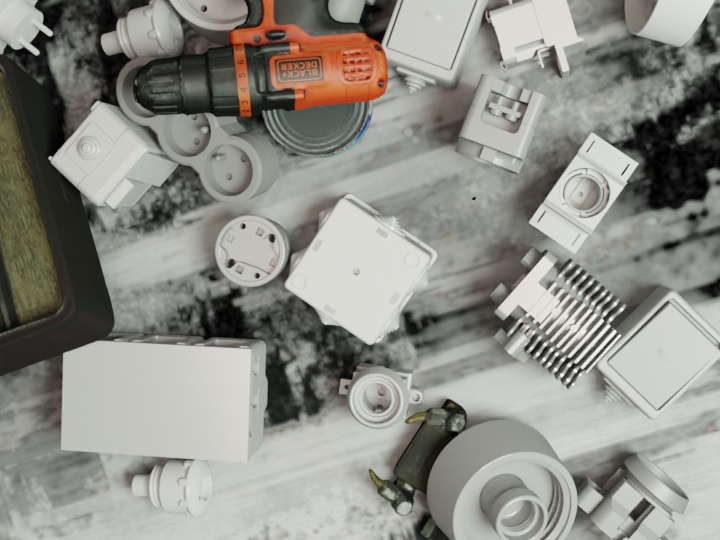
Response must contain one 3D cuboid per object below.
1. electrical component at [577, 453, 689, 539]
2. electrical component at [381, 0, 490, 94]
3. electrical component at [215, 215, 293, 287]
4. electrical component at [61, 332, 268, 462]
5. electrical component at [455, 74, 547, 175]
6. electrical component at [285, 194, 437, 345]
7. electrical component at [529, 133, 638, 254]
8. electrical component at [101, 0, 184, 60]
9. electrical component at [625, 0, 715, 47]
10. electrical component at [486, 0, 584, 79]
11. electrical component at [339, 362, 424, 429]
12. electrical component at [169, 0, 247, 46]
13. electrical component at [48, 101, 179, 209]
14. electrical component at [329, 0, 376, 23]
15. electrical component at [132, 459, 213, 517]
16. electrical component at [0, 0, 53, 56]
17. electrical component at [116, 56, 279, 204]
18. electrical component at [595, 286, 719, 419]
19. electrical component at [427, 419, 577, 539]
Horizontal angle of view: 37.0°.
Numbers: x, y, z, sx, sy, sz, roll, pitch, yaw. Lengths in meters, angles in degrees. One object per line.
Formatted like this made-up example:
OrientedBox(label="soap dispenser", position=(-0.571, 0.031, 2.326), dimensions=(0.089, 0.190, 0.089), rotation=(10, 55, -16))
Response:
OrientedBox(label="electrical component", position=(0.211, 0.177, 0.817), dimensions=(0.078, 0.058, 0.057), rotation=(40, 100, 4))
OrientedBox(label="electrical component", position=(0.055, -0.181, 0.818), dimensions=(0.062, 0.061, 0.096), rotation=(21, 95, 6))
OrientedBox(label="electrical component", position=(-0.082, -0.016, 0.850), dimensions=(0.055, 0.047, 0.055), rotation=(0, 93, 7))
OrientedBox(label="electrical component", position=(-0.154, 0.099, 0.858), dimensions=(0.150, 0.062, 0.089), rotation=(3, 93, 7))
OrientedBox(label="electrical component", position=(0.104, -0.106, 0.800), dimensions=(0.050, 0.089, 0.055), rotation=(21, 95, 6))
OrientedBox(label="electrical component", position=(0.000, 0.000, 0.840), dimensions=(0.100, 0.048, 0.099), rotation=(34, 97, 4))
OrientedBox(label="electrical component", position=(0.167, -0.057, 0.808), dimensions=(0.042, 0.064, 0.081), rotation=(35, 96, 5))
OrientedBox(label="electrical component", position=(-0.175, -0.186, 0.857), dimensions=(0.062, 0.048, 0.048), rotation=(-11, 91, 15))
OrientedBox(label="electrical component", position=(0.227, -0.214, 0.778), dimensions=(0.064, 0.099, 0.099), rotation=(22, 95, -1))
OrientedBox(label="electrical component", position=(0.133, -0.183, 0.818), dimensions=(0.064, 0.042, 0.081), rotation=(-17, 90, 11))
OrientedBox(label="electrical component", position=(0.016, 0.097, 0.839), dimensions=(0.066, 0.055, 0.048), rotation=(8, 94, 7))
OrientedBox(label="electrical component", position=(-0.102, -0.232, 0.836), dimensions=(0.108, 0.060, 0.108), rotation=(0, 93, 7))
OrientedBox(label="electrical component", position=(-0.189, -0.086, 0.836), dimensions=(0.061, 0.096, 0.061), rotation=(43, 97, 3))
OrientedBox(label="electrical component", position=(-0.012, -0.211, 0.833), dimensions=(0.045, 0.045, 0.055), rotation=(31, 96, 5))
OrientedBox(label="electrical component", position=(-0.153, 0.175, 0.871), dimensions=(0.062, 0.048, 0.048), rotation=(-2, 93, 14))
OrientedBox(label="electrical component", position=(-0.281, -0.203, 0.864), dimensions=(0.074, 0.052, 0.138), rotation=(38, 97, 4))
OrientedBox(label="electrical component", position=(-0.119, -0.111, 0.838), dimensions=(0.138, 0.074, 0.052), rotation=(43, 110, 3))
OrientedBox(label="electrical component", position=(0.220, 0.066, 0.808), dimensions=(0.062, 0.061, 0.096), rotation=(44, 97, 3))
OrientedBox(label="electrical component", position=(0.111, 0.174, 0.808), dimensions=(0.108, 0.060, 0.108), rotation=(-4, 107, -14))
